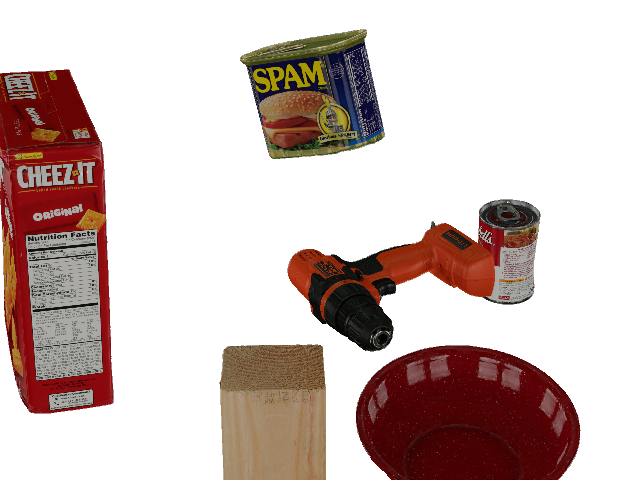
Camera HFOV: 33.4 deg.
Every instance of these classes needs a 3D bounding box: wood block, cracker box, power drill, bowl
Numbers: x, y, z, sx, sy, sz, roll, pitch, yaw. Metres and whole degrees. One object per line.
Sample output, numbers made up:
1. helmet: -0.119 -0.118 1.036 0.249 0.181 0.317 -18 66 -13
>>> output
1. wood block: -0.040 0.204 0.948 0.090 0.206 0.091 -1 20 -2
2. cracker box: -0.207 -0.002 0.809 0.072 0.214 0.164 -7 28 -19
3. power drill: 0.080 0.043 1.084 0.187 0.057 0.185 -12 28 -22
4. bowl: 0.106 0.149 0.788 0.162 0.055 0.162 -1 36 0

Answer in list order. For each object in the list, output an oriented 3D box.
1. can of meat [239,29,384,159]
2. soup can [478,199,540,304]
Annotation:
1. can of meat: -0.005 -0.112 0.832 0.102 0.084 0.057 -1 21 37
2. soup can: 0.213 0.013 1.216 0.068 0.102 0.068 -2 30 1
